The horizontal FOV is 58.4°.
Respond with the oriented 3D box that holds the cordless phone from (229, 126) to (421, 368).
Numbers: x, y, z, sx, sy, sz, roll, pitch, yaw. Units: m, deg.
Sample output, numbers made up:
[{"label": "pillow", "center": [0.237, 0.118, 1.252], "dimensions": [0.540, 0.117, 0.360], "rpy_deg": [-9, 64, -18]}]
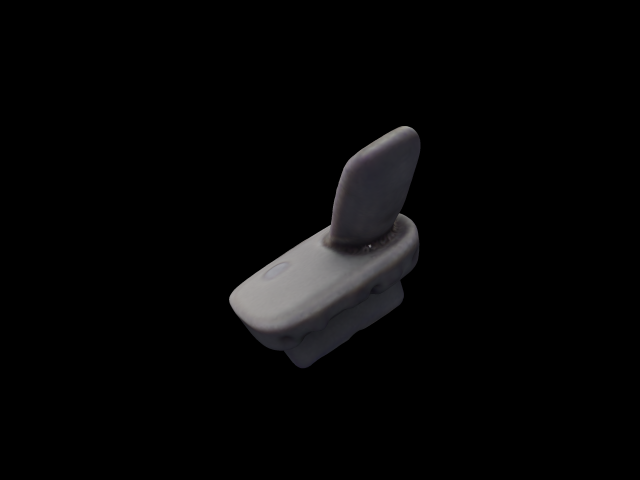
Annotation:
[{"label": "cordless phone", "center": [0.004, 0.001, 0.400], "dimensions": [0.148, 0.185, 0.094], "rpy_deg": [-36, 66, -18]}]
